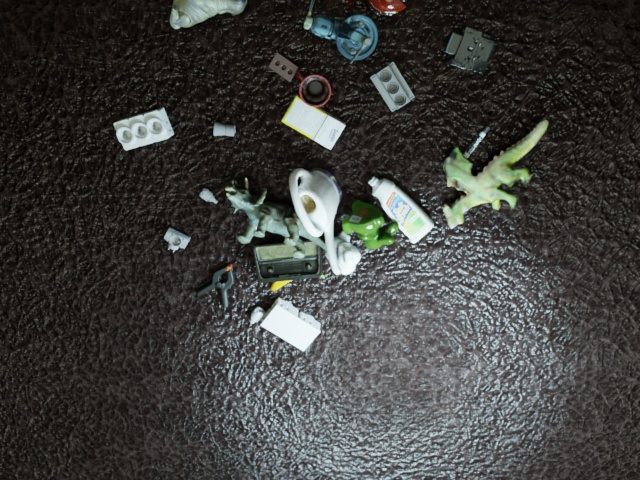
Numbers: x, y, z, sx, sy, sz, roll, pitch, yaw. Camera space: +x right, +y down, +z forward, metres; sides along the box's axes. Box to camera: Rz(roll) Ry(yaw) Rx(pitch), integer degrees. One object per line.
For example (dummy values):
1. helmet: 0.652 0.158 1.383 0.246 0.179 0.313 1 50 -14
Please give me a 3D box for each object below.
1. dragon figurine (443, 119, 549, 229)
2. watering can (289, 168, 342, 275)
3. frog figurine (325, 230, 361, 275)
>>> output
1. dragon figurine: 0.503 -0.211 1.585 0.243 0.124 0.403 18 112 -2
2. watering can: 0.005 -0.081 1.602 0.103 0.229 0.342 -15 115 29
3. frog figurine: 0.075 0.055 1.684 0.122 0.162 0.135 -11 113 9
